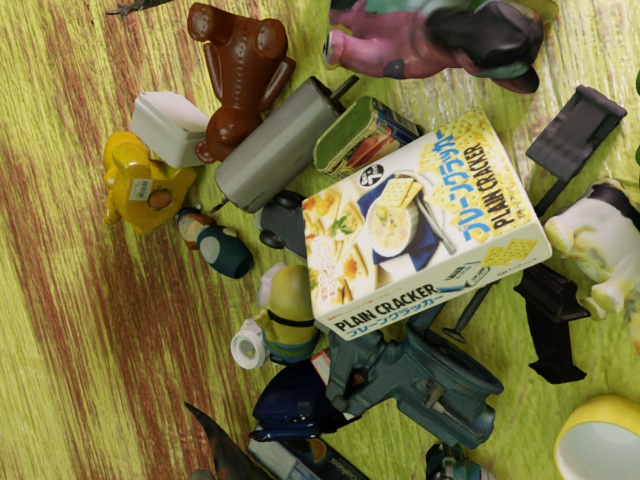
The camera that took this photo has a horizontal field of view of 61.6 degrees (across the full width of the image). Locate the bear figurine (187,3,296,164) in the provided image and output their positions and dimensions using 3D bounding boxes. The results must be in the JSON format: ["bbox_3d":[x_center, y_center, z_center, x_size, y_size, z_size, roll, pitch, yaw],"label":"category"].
[{"bbox_3d":[-0.105,-0.176,0.670,0.120,0.132,0.195,17,105,3],"label":"bear figurine"}]

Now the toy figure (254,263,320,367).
[{"bbox_3d":[-0.033,0.098,0.685,0.089,0.082,0.180,-3,138,-1],"label":"toy figure"}]

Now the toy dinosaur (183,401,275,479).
[{"bbox_3d":[-0.079,0.400,0.755,0.405,0.131,0.192,55,141,3],"label":"toy dinosaur"}]

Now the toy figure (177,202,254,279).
[{"bbox_3d":[-0.163,-0.003,0.792,0.155,0.057,0.064,36,80,24],"label":"toy figure"}]

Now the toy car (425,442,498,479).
[{"bbox_3d":[0.170,0.319,0.621,0.103,0.109,0.161,4,92,10],"label":"toy car"}]

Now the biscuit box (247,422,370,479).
[{"bbox_3d":[-0.006,0.327,0.756,0.203,0.063,0.059,33,117,23],"label":"biscuit box"}]

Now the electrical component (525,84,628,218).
[{"bbox_3d":[0.226,-0.081,0.500,0.048,0.075,0.119,42,123,18],"label":"electrical component"}]

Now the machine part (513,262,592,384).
[{"bbox_3d":[0.228,0.083,0.527,0.084,0.039,0.138,45,156,60],"label":"machine part"}]

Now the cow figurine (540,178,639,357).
[{"bbox_3d":[0.281,0.029,0.488,0.098,0.068,0.167,-36,79,-5],"label":"cow figurine"}]

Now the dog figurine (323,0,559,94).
[{"bbox_3d":[0.114,-0.207,0.535,0.219,0.192,0.108,10,106,-3],"label":"dog figurine"}]

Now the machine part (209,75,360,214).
[{"bbox_3d":[-0.045,-0.111,0.648,0.243,0.079,0.079,-41,77,18],"label":"machine part"}]

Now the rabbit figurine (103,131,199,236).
[{"bbox_3d":[-0.280,-0.096,0.832,0.173,0.122,0.162,46,132,33],"label":"rabbit figurine"}]

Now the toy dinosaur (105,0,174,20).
[{"bbox_3d":[-0.030,-0.343,0.537,0.472,0.198,0.105,-26,83,34],"label":"toy dinosaur"}]

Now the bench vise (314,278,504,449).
[{"bbox_3d":[0.118,0.098,0.585,0.224,0.128,0.240,35,97,22],"label":"bench vise"}]

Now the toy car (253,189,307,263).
[{"bbox_3d":[-0.001,-0.002,0.683,0.202,0.056,0.073,29,109,24],"label":"toy car"}]

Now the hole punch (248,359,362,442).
[{"bbox_3d":[-0.021,0.211,0.712,0.142,0.115,0.092,-14,85,35],"label":"hole punch"}]

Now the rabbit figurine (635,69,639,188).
[{"bbox_3d":[0.298,-0.107,0.414,0.121,0.159,0.170,-5,83,44],"label":"rabbit figurine"}]
